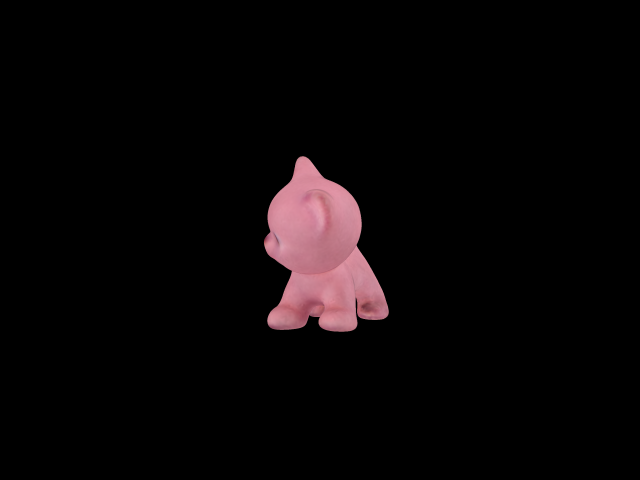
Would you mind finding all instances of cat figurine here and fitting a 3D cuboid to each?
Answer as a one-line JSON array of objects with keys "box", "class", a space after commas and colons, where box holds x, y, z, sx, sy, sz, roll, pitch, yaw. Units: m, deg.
[{"box": [0.004, 0.001, 0.400, 0.067, 0.118, 0.128, 0, 0, 21], "class": "cat figurine"}]
